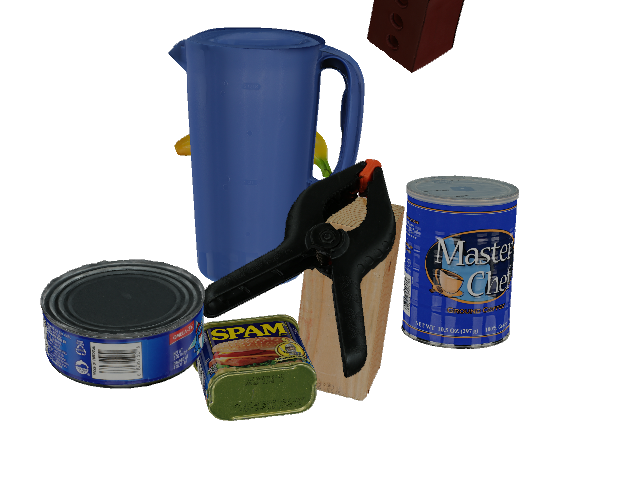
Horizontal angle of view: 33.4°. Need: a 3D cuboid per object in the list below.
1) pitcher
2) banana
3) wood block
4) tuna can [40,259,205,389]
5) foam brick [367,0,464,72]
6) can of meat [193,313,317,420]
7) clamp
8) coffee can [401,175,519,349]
[{"bbox_3d":[-0.055,-0.081,1.031,0.144,0.243,0.149,-12,23,-33],"label":"pitcher"},{"bbox_3d":[-0.073,-0.118,1.270,0.198,0.037,0.069,8,40,16],"label":"banana"},{"bbox_3d":[0.030,0.062,1.199,0.090,0.206,0.090,12,24,11],"label":"wood block"},{"bbox_3d":[-0.104,0.043,0.569,0.086,0.034,0.086,2,25,-1],"label":"tuna can"},{"bbox_3d":[0.076,-0.181,0.831,0.053,0.078,0.051,40,59,22],"label":"foam brick"},{"bbox_3d":[-0.059,0.114,0.954,0.102,0.057,0.084,-5,27,-13],"label":"can of meat"},{"bbox_3d":[-0.007,0.009,0.753,0.120,0.171,0.039,18,-36,5],"label":"clamp"},{"bbox_3d":[0.129,0.018,0.995,0.103,0.140,0.103,1,15,0],"label":"coffee can"}]
